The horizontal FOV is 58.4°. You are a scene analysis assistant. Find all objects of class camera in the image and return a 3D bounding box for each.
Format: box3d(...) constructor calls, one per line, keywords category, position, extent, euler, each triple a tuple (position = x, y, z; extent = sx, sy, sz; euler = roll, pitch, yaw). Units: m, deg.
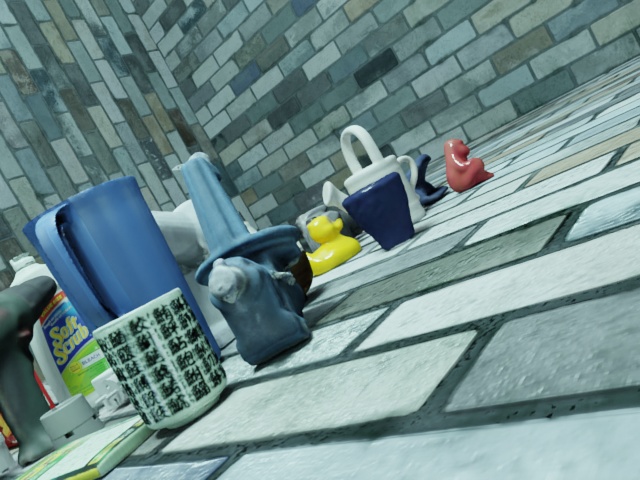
box3d(category="camera", position=(0.027, -0.029, 1.158), extent=(0.137, 0.101, 0.143), euler=(-30, 4, -18))

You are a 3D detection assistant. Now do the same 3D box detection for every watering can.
box3d(category="watering can", position=(0.086, -0.102, 0.972), extent=(0.173, 0.194, 0.100), euler=(-32, 5, -41))

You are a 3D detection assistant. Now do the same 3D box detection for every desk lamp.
box3d(category="desk lamp", position=(-0.182, 0.045, 0.838), extent=(0.117, 0.213, 0.203), euler=(-28, 4, 19))

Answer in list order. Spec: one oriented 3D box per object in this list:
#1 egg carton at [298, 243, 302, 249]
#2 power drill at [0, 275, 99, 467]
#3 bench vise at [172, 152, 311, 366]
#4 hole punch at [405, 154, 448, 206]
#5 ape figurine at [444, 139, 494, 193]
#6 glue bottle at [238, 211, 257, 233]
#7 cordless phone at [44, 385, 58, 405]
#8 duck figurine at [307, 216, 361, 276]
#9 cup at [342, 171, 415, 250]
box3d(category="egg carton", position=(-0.069, 0.030, 1.333), extent=(0.107, 0.069, 0.150), euler=(-31, 4, -28))
box3d(category="power drill", position=(-0.378, 0.164, 0.730), extent=(0.075, 0.208, 0.230), euler=(-28, 4, 18))
box3d(category="bench vise", position=(-0.077, 0.001, 0.579), extent=(0.121, 0.220, 0.207), euler=(-30, 4, -13))
box3d(category="hole punch", position=(0.183, -0.107, 1.117), extent=(0.101, 0.091, 0.109), euler=(-27, 4, 27))
box3d(category="ape figurine", position=(0.249, -0.136, 1.002), extent=(0.076, 0.092, 0.078), euler=(-28, 4, 15))
box3d(category="glue bottle", position=(-0.134, 0.015, 1.220), extent=(0.037, 0.173, 0.078), euler=(-31, 4, -23))
box3d(category="cordless phone", position=(-0.571, 0.259, 1.085), extent=(0.094, 0.185, 0.147), euler=(-30, 4, -19))
box3d(category="duck figurine", position=(0.009, 0.003, 0.963), extent=(0.105, 0.086, 0.077), euler=(-31, 4, -25))
box3d(category="cup", position=(0.092, -0.037, 0.817), extent=(0.091, 0.095, 0.118), euler=(-28, 4, 11))
